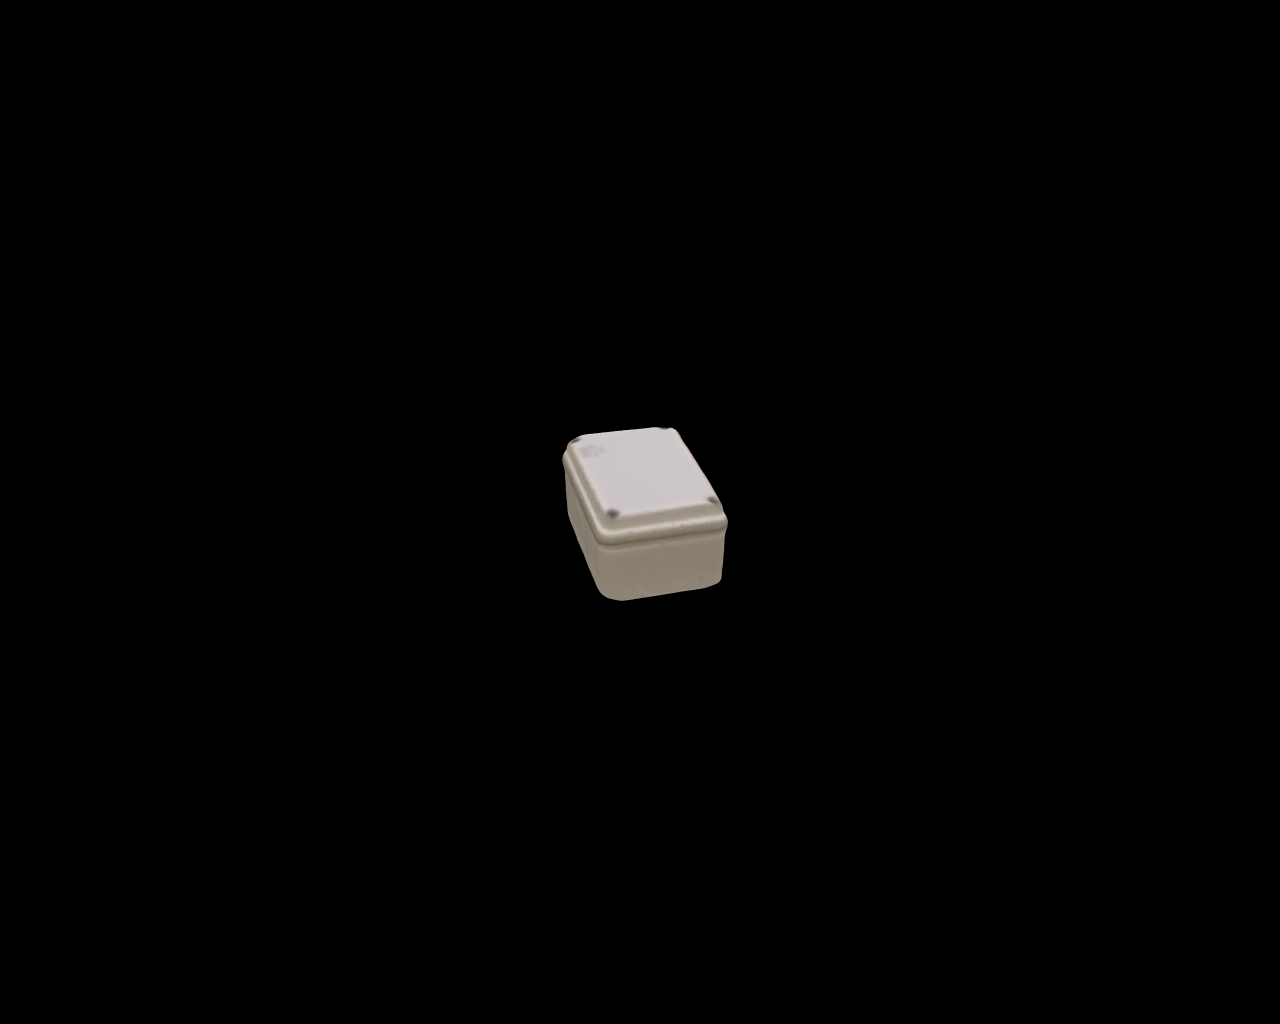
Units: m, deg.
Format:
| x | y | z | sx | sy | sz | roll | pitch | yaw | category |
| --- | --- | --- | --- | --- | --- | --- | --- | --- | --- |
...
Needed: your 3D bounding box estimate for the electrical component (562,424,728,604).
| x | y | z | sx | sy | sz | roll | pitch | yaw | category |
| --- | --- | --- | --- | --- | --- | --- | --- | --- | --- |
| 0.001 | -0.003 | 0.650 | 0.078 | 0.057 | 0.113 | -8 | 31 | -13 | electrical component |
